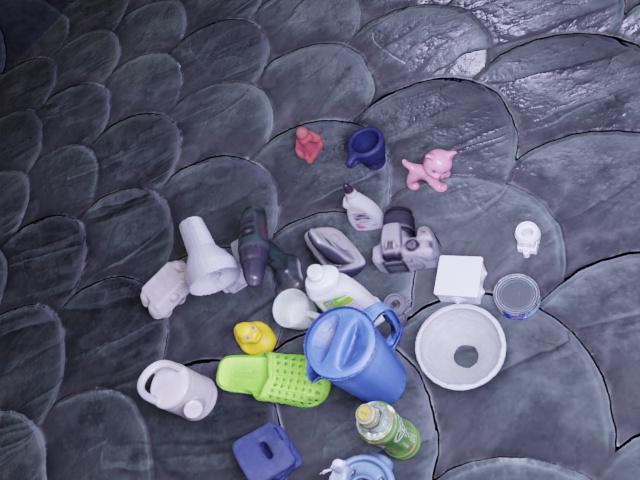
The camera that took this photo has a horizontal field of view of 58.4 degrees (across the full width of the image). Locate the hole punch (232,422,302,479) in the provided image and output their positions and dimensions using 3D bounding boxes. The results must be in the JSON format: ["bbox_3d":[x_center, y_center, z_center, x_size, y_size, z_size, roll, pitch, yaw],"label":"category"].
[{"bbox_3d":[-0.105,0.421,1.128,0.101,0.091,0.108,-42,52,-2],"label":"hole punch"}]

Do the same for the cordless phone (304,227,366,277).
[{"bbox_3d":[0.012,0.005,1.260,0.094,0.186,0.147,-41,52,-1],"label":"cordless phone"}]

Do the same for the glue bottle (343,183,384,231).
[{"bbox_3d":[0.086,-0.077,1.279,0.078,0.174,0.037,-8,58,22],"label":"glue bottle"}]

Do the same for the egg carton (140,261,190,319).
[{"bbox_3d":[-0.382,0.127,1.454,0.150,0.070,0.107,-46,52,-5],"label":"egg carton"}]

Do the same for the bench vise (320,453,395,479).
[{"bbox_3d":[0.064,0.450,0.946,0.121,0.220,0.207,-13,57,19],"label":"bench vise"}]

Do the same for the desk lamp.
[{"bbox_3d":[-0.245,0.048,1.342,0.118,0.214,0.203,-31,53,7],"label":"desk lamp"}]

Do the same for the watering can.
[{"bbox_3d":[-0.306,0.317,1.224,0.172,0.195,0.101,5,64,29],"label":"watering can"}]

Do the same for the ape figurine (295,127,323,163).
[{"bbox_3d":[-0.036,-0.259,1.499,0.077,0.092,0.076,-20,55,14],"label":"ape figurine"}]

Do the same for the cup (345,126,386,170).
[{"bbox_3d":[0.115,-0.203,1.390,0.091,0.095,0.118,34,80,37],"label":"cup"}]

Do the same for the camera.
[{"bbox_3d":[0.183,-0.009,1.237,0.142,0.101,0.137,-8,58,22],"label":"camera"}]

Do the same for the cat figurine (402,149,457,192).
[{"bbox_3d":[0.246,-0.166,1.289,0.127,0.118,0.067,5,64,29],"label":"cat figurine"}]

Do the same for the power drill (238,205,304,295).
[{"bbox_3d":[-0.116,0.042,1.285,0.075,0.209,0.229,-23,54,13],"label":"power drill"}]

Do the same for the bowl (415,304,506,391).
[{"bbox_3d":[0.270,0.210,1.080,0.167,0.075,0.167,-12,57,20],"label":"bowl"}]

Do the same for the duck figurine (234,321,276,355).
[{"bbox_3d":[-0.158,0.211,1.283,0.104,0.086,0.077,18,71,33],"label":"duck figurine"}]
